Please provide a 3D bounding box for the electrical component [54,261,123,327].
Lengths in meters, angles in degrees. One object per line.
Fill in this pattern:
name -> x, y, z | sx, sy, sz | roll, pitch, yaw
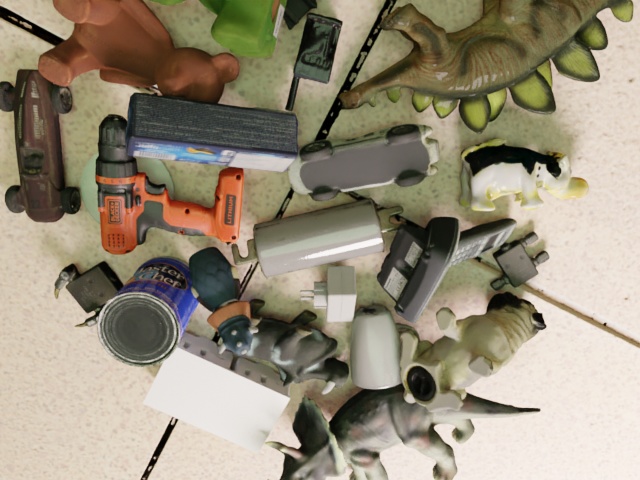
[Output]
electrical component -> -0.328, 0.077, 0.769 | 0.078, 0.045, 0.102 | -25, 105, 7

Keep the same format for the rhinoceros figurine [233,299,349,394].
rhinoceros figurine -> -0.045, 0.161, 0.785 | 0.190, 0.073, 0.112 | 21, 103, -7

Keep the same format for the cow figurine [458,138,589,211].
cow figurine -> 0.274, -0.091, 0.724 | 0.167, 0.068, 0.098 | -5, 100, 0

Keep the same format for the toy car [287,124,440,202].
toy car -> 0.056, -0.103, 0.710 | 0.202, 0.056, 0.073 | -9, 115, 10

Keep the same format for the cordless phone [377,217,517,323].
cordless phone -> 0.184, 0.028, 0.748 | 0.184, 0.089, 0.146 | -14, 140, -31

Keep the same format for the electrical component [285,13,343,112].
electrical component -> -0.009, -0.217, 0.676 | 0.048, 0.075, 0.119 | 12, 102, -4

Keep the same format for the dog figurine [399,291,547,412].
dog figurine -> 0.216, 0.158, 0.762 | 0.172, 0.190, 0.121 | -42, 64, 39

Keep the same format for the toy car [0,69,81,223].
toy car -> -0.373, -0.120, 0.710 | 0.089, 0.053, 0.202 | 4, 107, 1

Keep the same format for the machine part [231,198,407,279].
machine part -> -0.002, -0.002, 0.736 | 0.243, 0.079, 0.079 | -13, 106, 2

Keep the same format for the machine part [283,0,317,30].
machine part -> -0.013, -0.336, 0.661 | 0.139, 0.039, 0.084 | -42, 98, 12

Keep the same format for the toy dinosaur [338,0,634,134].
toy dinosaur -> 0.243, -0.254, 0.660 | 0.472, 0.105, 0.198 | -23, 113, 15

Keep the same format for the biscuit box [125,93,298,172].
biscuit box -> -0.131, -0.130, 0.660 | 0.203, 0.059, 0.063 | 4, 74, -21

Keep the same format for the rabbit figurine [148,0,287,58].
rabbit figurine -> -0.125, -0.300, 0.605 | 0.170, 0.121, 0.159 | 17, 112, 1

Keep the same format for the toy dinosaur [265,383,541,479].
toy dinosaur -> 0.107, 0.273, 0.804 | 0.405, 0.131, 0.192 | -30, 105, 1

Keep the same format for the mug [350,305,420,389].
mug -> 0.093, 0.150, 0.783 | 0.110, 0.081, 0.107 | -9, 100, -1

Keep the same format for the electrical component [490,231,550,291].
electrical component -> 0.283, 0.033, 0.781 | 0.094, 0.021, 0.063 | -34, 104, 9

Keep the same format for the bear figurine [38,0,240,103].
bear figurine -> -0.209, -0.210, 0.650 | 0.196, 0.132, 0.120 | 34, 122, -5

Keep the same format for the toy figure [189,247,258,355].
toy figure -> -0.128, 0.083, 0.724 | 0.064, 0.057, 0.154 | -35, 72, 25
